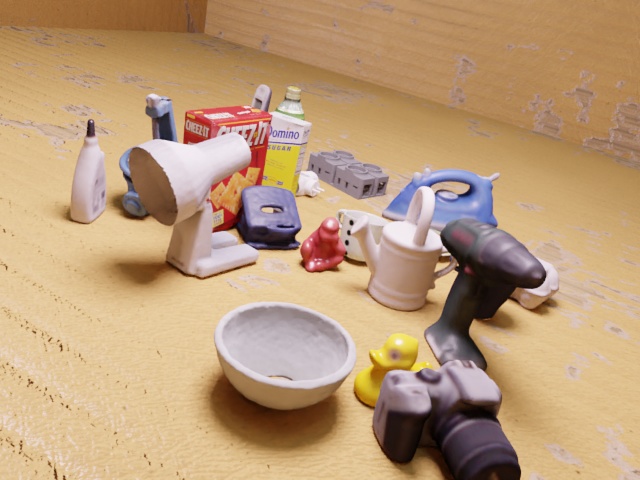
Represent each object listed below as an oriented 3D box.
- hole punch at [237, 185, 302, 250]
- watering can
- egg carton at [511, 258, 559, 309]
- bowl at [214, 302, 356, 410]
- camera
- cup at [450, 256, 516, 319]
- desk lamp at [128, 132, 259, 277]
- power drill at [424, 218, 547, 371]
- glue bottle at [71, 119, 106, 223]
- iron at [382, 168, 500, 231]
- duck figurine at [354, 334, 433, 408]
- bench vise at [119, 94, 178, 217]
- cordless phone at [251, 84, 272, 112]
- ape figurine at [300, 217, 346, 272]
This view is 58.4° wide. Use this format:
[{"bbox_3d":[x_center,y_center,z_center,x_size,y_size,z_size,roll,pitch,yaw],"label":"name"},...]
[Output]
[{"bbox_3d":[-0.088,-0.041,1.041,0.109,0.091,0.100,1,27,-24],"label":"hole punch"},{"bbox_3d":[0.139,0.007,0.922,0.173,0.194,0.100,1,27,-23],"label":"watering can"},{"bbox_3d":[0.361,0.064,1.058,0.149,0.069,0.107,30,29,33],"label":"egg carton"},{"bbox_3d":[-0.045,0.146,0.677,0.167,0.075,0.167,11,24,-5],"label":"bowl"},{"bbox_3d":[0.147,0.202,0.618,0.143,0.101,0.136,5,25,-15],"label":"camera"},{"bbox_3d":[0.263,0.077,0.950,0.117,0.095,0.092,20,25,16],"label":"cup"},{"bbox_3d":[-0.187,-0.058,0.880,0.117,0.213,0.204,30,29,33],"label":"desk lamp"},{"bbox_3d":[0.218,0.074,0.797,0.076,0.208,0.229,6,25,-14],"label":"power drill"},{"bbox_3d":[-0.387,-0.119,0.966,0.037,0.173,0.078,12,24,-1],"label":"glue bottle"},{"bbox_3d":[0.277,-0.099,1.282,0.259,0.141,0.118,7,25,-13],"label":"iron"},{"bbox_3d":[0.099,0.156,0.711,0.105,0.086,0.077,2,27,-23],"label":"duck figurine"},{"bbox_3d":[-0.299,-0.173,1.066,0.121,0.220,0.207,9,25,-8],"label":"bench vise"},{"bbox_3d":[-0.136,-0.282,1.424,0.094,0.185,0.147,-13,35,-43],"label":"cordless phone"},{"bbox_3d":[0.009,0.004,0.990,0.077,0.092,0.076,14,24,5],"label":"ape figurine"}]
